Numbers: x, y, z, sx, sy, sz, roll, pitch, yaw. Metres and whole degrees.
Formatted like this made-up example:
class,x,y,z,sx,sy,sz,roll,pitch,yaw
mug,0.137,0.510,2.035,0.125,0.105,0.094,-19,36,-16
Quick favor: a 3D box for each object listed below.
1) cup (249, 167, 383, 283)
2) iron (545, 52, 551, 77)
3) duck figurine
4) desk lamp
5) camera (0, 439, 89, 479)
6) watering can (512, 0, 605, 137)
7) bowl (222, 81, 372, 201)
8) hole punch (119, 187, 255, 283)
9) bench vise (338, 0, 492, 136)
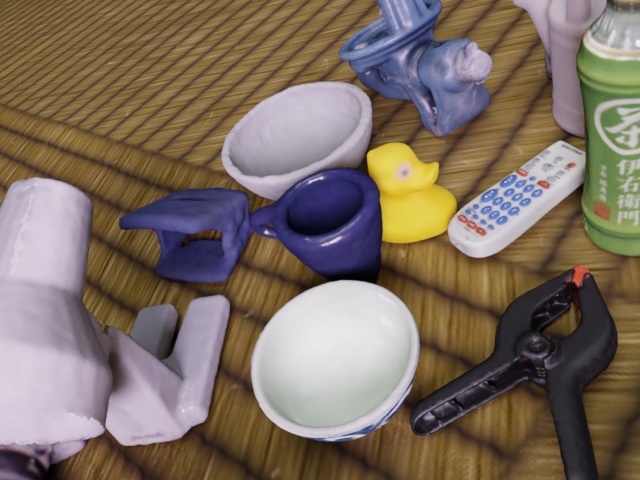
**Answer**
class,x,y,z,sx,sy,sz,roll,pitch,yaw
cup,0.005,0.002,0.495,0.117,0.095,0.091,-6,46,21
iron,0.317,-0.306,0.616,0.118,0.142,0.259,27,63,41
duck figurine,0.067,-0.050,0.523,0.104,0.086,0.077,5,51,30
desk lamp,-0.172,0.073,0.420,0.117,0.214,0.203,-11,44,16
camera,-0.270,0.183,0.441,0.143,0.101,0.136,-21,42,6
watering can,0.245,-0.195,0.502,0.172,0.194,0.101,15,56,36
bowl,-0.016,-0.094,0.615,0.167,0.075,0.167,-13,44,13
hole punch,-0.132,-0.021,0.586,0.108,0.091,0.101,3,49,28
bench vise,0.096,-0.231,0.589,0.206,0.220,0.122,20,59,39
